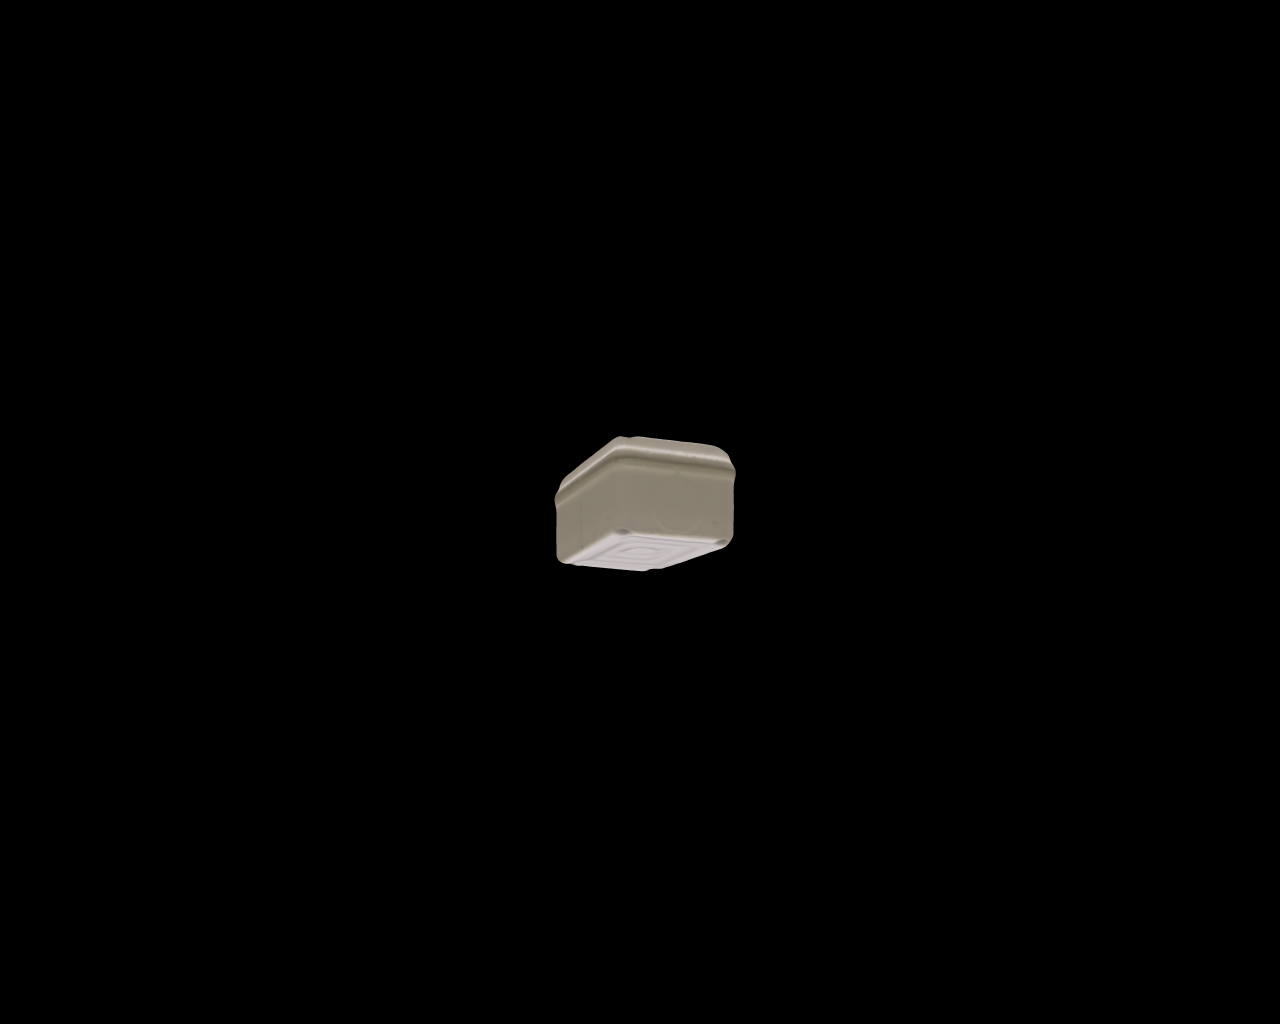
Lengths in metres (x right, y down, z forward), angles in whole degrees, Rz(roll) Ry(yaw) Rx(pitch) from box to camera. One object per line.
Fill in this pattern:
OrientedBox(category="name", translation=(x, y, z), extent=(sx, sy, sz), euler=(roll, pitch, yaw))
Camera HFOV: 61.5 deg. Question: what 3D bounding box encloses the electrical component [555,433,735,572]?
OrientedBox(category="electrical component", translation=(0.001, -0.003, 0.650), extent=(0.078, 0.057, 0.113), euler=(6, -15, -23))
